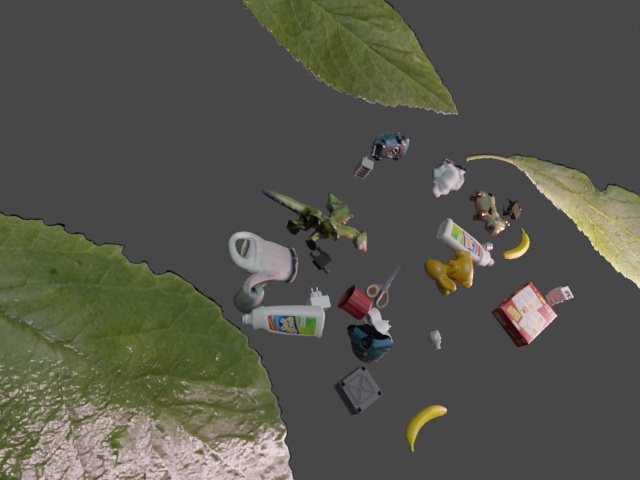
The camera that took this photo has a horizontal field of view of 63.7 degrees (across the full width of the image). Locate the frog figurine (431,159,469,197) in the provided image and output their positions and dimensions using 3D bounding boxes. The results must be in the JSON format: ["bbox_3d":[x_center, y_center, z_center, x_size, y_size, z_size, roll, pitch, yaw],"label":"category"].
[{"bbox_3d":[0.522,-0.244,2.145,0.136,0.123,0.159,29,92,-18],"label":"frog figurine"}]

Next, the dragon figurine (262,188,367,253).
[{"bbox_3d":[0.006,-0.092,1.838,0.412,0.120,0.246,43,38,9],"label":"dragon figurine"}]

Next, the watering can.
[{"bbox_3d":[-0.170,0.080,1.586,0.223,0.102,0.355,16,24,-24],"label":"watering can"}]
